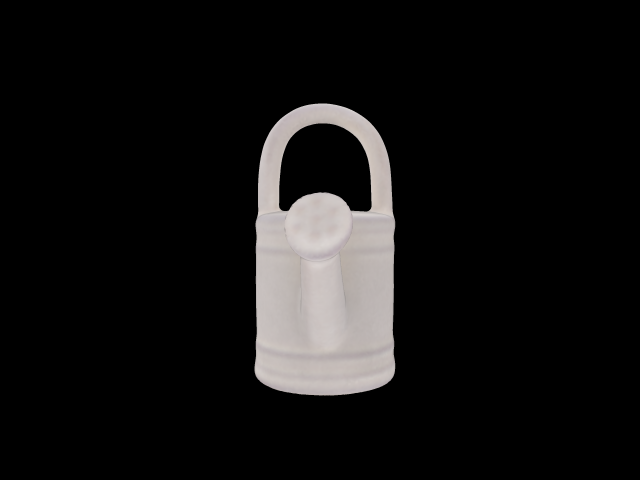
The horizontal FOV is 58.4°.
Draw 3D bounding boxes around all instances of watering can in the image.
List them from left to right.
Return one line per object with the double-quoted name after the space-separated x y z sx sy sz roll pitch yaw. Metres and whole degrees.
0.006 0.001 0.400 0.101 0.194 0.172 -1 4 -19 "watering can"
